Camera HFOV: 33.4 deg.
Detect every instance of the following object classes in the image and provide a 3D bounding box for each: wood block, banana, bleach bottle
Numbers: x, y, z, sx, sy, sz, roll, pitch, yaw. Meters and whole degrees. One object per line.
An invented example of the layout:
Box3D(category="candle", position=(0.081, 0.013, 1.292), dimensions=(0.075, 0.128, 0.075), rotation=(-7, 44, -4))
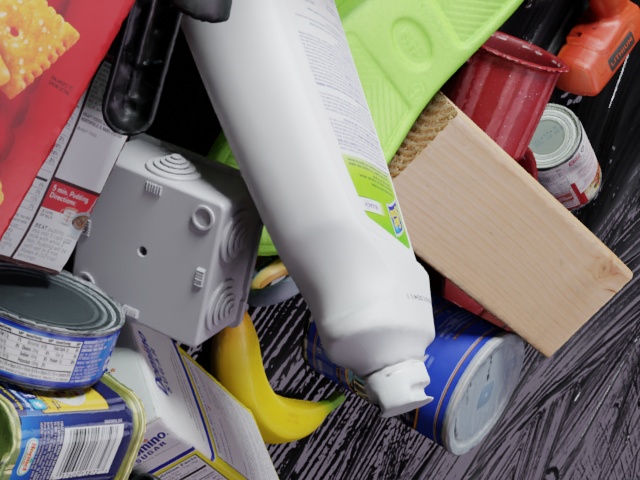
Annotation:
Box3D(category="wood block", position=(0.115, -0.017, 0.761), dimensions=(0.205, 0.090, 0.091), rotation=(36, 103, -31))
Box3D(category="banana", position=(-0.041, 0.109, 0.781), dimensions=(0.069, 0.037, 0.197), rotation=(-61, 150, -13))
Box3D(category="bleach bottle", position=(-0.003, -0.034, 0.535), dimensions=(0.068, 0.251, 0.102), rotation=(-27, 161, 26))

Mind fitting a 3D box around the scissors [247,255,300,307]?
Box3D(category="scissors", position=(-0.005, 0.001, 0.708), dimensions=(0.201, 0.096, 0.016), rotation=(-34, 111, -35))

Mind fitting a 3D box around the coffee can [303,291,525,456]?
Box3D(category="coffee can", position=(0.072, 0.089, 0.831), dimensions=(0.102, 0.140, 0.103), rotation=(-36, 141, -37))

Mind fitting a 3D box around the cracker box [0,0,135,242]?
Box3D(category="cracker box", position=(-0.150, -0.108, 0.379), dimensions=(0.164, 0.072, 0.214), rotation=(30, 89, -47))

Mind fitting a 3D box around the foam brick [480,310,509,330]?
Box3D(category="foam brick", position=(0.137, 0.083, 0.989), dimensions=(0.051, 0.078, 0.053), rotation=(-19, 127, -48))

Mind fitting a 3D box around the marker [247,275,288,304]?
Box3D(category="marker", position=(-0.018, 0.011, 0.754), dimensions=(0.120, 0.020, 0.020), rotation=(-34, 139, -39))

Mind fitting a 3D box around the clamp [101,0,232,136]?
Box3D(category="clamp", position=(-0.058, -0.140, 0.471), dimensions=(0.039, 0.120, 0.171), rotation=(14, 74, -28))

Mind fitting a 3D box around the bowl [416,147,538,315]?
Box3D(category="bowl", position=(0.124, -0.012, 0.909), dimensions=(0.161, 0.055, 0.162), rotation=(-39, 141, -41))

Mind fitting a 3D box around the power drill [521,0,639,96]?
Box3D(category="power drill", position=(0.225, -0.212, 0.906), dimensions=(0.184, 0.057, 0.187), rotation=(-50, 148, -20))

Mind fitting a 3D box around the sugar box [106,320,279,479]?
Box3D(category="sugar box", position=(-0.083, 0.114, 0.647), dimensions=(0.048, 0.093, 0.176), rotation=(-32, 140, 6))

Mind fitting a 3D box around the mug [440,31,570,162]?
Box3D(category="mug", position=(0.122, -0.111, 0.810), dimensions=(0.117, 0.093, 0.081), rotation=(2, 118, -37))

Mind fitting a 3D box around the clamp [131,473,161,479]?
Box3D(category="clamp", position=(-0.166, 0.208, 0.595), dimensions=(0.164, 0.036, 0.210), rotation=(-25, 155, -31))

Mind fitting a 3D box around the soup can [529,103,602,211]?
Box3D(category="soup can", position=(0.221, -0.076, 0.998), dimensions=(0.068, 0.069, 0.102), rotation=(-59, 149, -6))

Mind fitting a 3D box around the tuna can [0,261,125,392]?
Box3D(category="tuna can", position=(-0.141, 0.040, 0.524), dimensions=(0.086, 0.086, 0.034), rotation=(2, 113, -57))

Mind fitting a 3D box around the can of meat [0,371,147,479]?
Box3D(category="can of meat", position=(-0.152, 0.086, 0.530), dimensions=(0.083, 0.102, 0.057), rotation=(9, 106, -56))

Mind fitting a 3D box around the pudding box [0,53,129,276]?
Box3D(category="pudding box", position=(-0.140, -0.046, 0.506), dimensions=(0.089, 0.039, 0.113), rotation=(24, 91, -57))
